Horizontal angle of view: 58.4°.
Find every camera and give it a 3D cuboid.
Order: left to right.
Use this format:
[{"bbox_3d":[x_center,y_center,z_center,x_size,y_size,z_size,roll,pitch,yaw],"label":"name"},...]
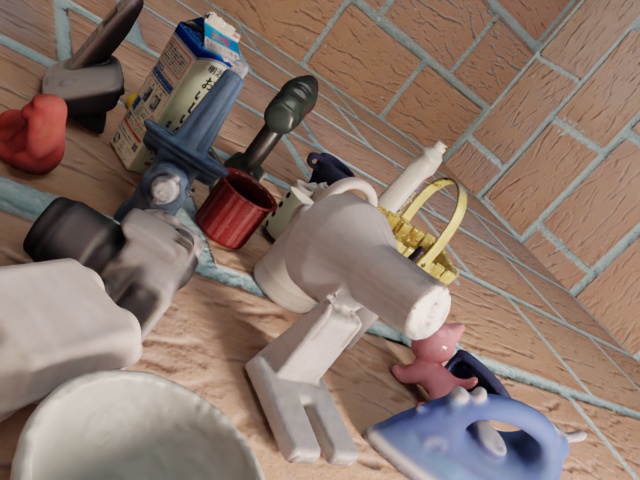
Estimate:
[{"bbox_3d":[-0.189,0.007,0.540,0.137,0.100,0.143,35,20,-13],"label":"camera"}]

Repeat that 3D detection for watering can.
[{"bbox_3d":[0.009,0.003,0.768,0.172,0.194,0.101,49,21,25],"label":"watering can"}]

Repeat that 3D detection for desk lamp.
[{"bbox_3d":[0.025,0.083,0.591,0.118,0.213,0.202,21,26,-43],"label":"desk lamp"}]

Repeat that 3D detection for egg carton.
[{"bbox_3d":[-0.206,0.069,0.417,0.107,0.069,0.151,44,20,13],"label":"egg carton"}]

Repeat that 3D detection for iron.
[{"bbox_3d":[0.191,0.232,0.672,0.259,0.141,0.118,31,21,-23],"label":"iron"}]

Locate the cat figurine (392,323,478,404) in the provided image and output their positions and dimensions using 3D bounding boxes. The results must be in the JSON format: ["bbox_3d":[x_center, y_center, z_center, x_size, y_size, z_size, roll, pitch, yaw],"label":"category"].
[{"bbox_3d":[0.166,0.168,0.805,0.067,0.117,0.127,13,32,-52],"label":"cat figurine"}]

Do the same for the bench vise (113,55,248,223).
[{"bbox_3d":[-0.147,-0.107,0.691,0.122,0.219,0.207,26,23,-34],"label":"bench vise"}]

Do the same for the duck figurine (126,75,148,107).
[{"bbox_3d":[-0.264,-0.241,0.978,0.105,0.086,0.077,21,26,-42],"label":"duck figurine"}]

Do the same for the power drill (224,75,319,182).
[{"bbox_3d":[-0.082,-0.207,1.049,0.076,0.208,0.229,36,19,-10],"label":"power drill"}]

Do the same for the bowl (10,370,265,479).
[{"bbox_3d":[-0.116,0.167,0.356,0.168,0.074,0.167,35,20,-14],"label":"bowl"}]

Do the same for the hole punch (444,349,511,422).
[{"bbox_3d":[0.229,0.216,0.856,0.108,0.091,0.101,46,20,19],"label":"hole punch"}]

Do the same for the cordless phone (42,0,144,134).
[{"bbox_3d":[-0.302,-0.257,0.792,0.094,0.185,0.147,24,24,-38],"label":"cordless phone"}]

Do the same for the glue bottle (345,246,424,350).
[{"bbox_3d":[0.085,0.073,0.784,0.037,0.173,0.078,41,19,6],"label":"glue bottle"}]

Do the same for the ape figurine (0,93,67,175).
[{"bbox_3d":[-0.306,-0.119,0.619,0.076,0.092,0.077,21,26,-42],"label":"ape figurine"}]

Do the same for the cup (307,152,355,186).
[{"bbox_3d":[0.004,-0.127,1.201,0.118,0.095,0.091,25,23,-35],"label":"cup"}]
